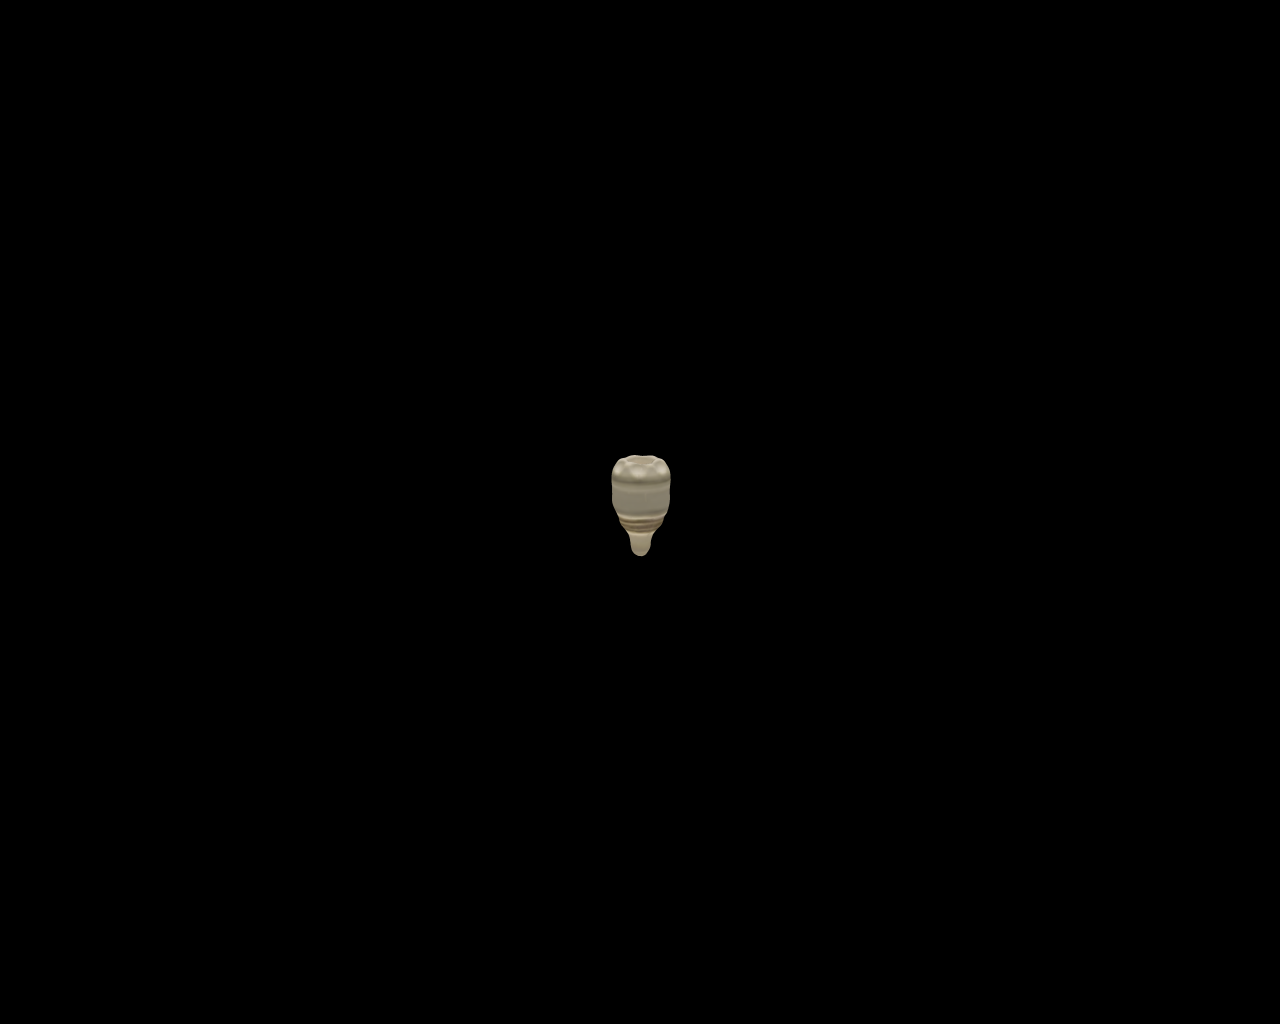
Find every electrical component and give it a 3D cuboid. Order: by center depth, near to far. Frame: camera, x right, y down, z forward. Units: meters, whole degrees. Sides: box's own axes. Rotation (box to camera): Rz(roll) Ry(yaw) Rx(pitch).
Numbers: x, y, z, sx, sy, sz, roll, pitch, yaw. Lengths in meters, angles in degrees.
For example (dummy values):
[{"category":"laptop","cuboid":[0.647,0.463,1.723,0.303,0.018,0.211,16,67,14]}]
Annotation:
[{"category":"electrical component","cuboid":[0.001,-0.003,0.650,0.035,0.061,0.035,0,14,0]}]
